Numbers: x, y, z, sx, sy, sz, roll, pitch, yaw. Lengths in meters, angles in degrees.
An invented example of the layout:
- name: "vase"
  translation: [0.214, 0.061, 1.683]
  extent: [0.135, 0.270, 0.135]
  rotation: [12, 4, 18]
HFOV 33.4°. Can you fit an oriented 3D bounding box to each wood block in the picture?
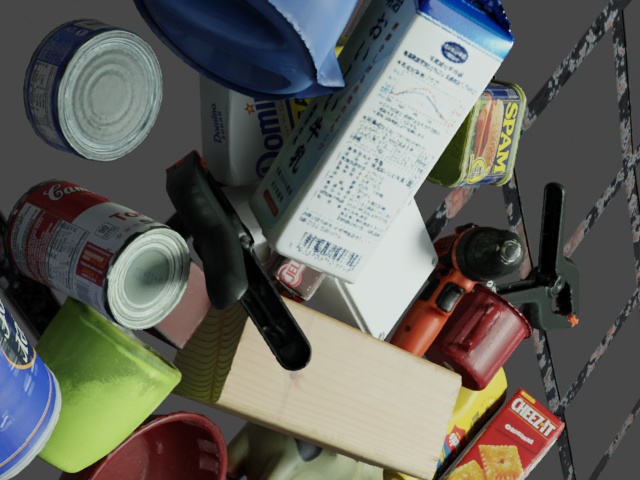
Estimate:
- name: "wood block"
  translation: [-0.001, 0.111, 0.830]
  extent: [0.205, 0.090, 0.091]
  rotation: [27, 75, -31]

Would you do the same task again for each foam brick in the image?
- name: "foam brick"
  translation: [-0.118, 0.030, 0.723]
  extent: [0.053, 0.078, 0.051]
  rotation: [-56, 143, -14]

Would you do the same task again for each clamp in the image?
- name: "clamp"
  translation: [-0.058, 0.011, 0.717]
  extent: [0.039, 0.171, 0.120]
  rotation: [-27, 136, 2]
- name: "clamp"
  translation: [0.269, 0.039, 1.258]
  extent: [0.164, 0.036, 0.209]
  rotation: [-59, 141, -8]

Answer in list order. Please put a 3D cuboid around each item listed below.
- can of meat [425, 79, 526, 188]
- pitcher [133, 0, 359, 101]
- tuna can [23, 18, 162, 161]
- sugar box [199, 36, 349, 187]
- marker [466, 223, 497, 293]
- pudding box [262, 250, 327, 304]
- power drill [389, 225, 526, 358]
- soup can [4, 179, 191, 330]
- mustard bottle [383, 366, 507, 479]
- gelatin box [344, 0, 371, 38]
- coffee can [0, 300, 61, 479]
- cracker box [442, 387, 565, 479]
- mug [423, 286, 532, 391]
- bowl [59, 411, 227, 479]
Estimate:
- name: "can of meat"
  translation: [0.143, -0.101, 1.011]
  extent: [0.083, 0.058, 0.102]
  rotation: [-8, 113, -47]
- name: "pitcher"
  translation: [-0.017, -0.226, 0.688]
  extent: [0.242, 0.145, 0.149]
  rotation: [-61, 151, -20]
- name: "tuna can"
  translation: [-0.140, -0.093, 0.669]
  extent: [0.085, 0.034, 0.086]
  rotation: [-27, 127, -43]
- name: "sugar box"
  translation: [-0.005, -0.101, 0.798]
  extent: [0.175, 0.048, 0.093]
  rotation: [-17, 116, -36]
- name: "marker"
  translation: [0.172, 0.033, 1.132]
  extent: [0.020, 0.020, 0.121]
  rotation: [-42, 128, -32]
- name: "pudding box"
  translation: [-0.006, 0.001, 0.845]
  extent: [0.039, 0.090, 0.113]
  rotation: [40, 71, -8]
- name: "power drill"
  translation: [0.110, 0.071, 0.983]
  extent: [0.187, 0.057, 0.184]
  rotation: [-56, -175, -8]
- name: "soup can"
  translation: [-0.139, 0.008, 0.664]
  extent: [0.068, 0.102, 0.068]
  rotation: [-28, 128, -42]
- name: "mustard bottle"
  translation: [0.126, 0.208, 1.142]
  extent: [0.191, 0.058, 0.096]
  rotation: [-42, 145, -31]
- name: "gelatin box"
  translation: [0.066, -0.185, 0.891]
  extent: [0.073, 0.030, 0.089]
  rotation: [36, 79, -52]
- name: "coffee can"
  translation: [-0.219, 0.062, 0.588]
  extent: [0.102, 0.103, 0.140]
  rotation: [-47, 139, -27]
- name: "cracker box"
  translation: [0.163, 0.284, 1.167]
  extent: [0.213, 0.072, 0.164]
  rotation: [-42, 163, -31]
- name: "mug"
  translation: [0.159, 0.099, 1.094]
  extent: [0.081, 0.093, 0.117]
  rotation: [-50, 173, -16]
- name: "bowl"
  translation: [-0.143, 0.190, 0.786]
  extent: [0.161, 0.055, 0.162]
  rotation: [-30, 132, -41]
